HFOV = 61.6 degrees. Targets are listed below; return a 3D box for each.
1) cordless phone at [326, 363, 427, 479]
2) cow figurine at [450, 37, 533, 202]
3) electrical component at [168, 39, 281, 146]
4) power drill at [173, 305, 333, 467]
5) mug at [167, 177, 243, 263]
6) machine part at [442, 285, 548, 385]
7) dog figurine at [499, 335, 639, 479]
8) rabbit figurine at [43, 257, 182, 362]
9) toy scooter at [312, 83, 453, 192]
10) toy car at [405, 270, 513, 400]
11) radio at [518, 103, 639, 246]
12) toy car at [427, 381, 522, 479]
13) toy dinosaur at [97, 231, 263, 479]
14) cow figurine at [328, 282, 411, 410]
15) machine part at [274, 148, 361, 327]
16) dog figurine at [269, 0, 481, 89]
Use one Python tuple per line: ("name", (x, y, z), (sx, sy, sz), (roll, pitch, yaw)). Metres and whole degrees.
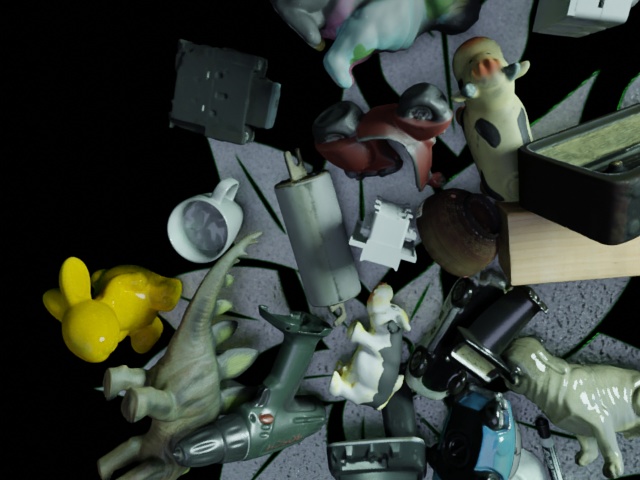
("cordless phone", (0.077, 0.274, 0.784), (0.147, 0.089, 0.184), (-8, 93, 11))
("cow figurine", (0.200, -0.135, 0.617), (0.085, 0.127, 0.194), (-20, 104, 10))
("electrical component", (-0.120, -0.186, 0.687), (0.134, 0.058, 0.114), (13, 109, 5))
("power drill", (-0.070, 0.196, 0.720), (0.086, 0.232, 0.207), (14, 91, 46))
("mug", (-0.139, -0.034, 0.705), (0.081, 0.107, 0.109), (23, 105, 1))
("machine part", (0.224, 0.116, 0.676), (0.084, 0.039, 0.139), (35, 106, 0))
("dog figurine", (0.347, 0.181, 0.707), (0.172, 0.121, 0.190), (-33, 80, -17))
("rabbit figurine", (-0.289, 0.093, 0.730), (0.162, 0.173, 0.122), (39, 111, -8))
("toy scooter", (0.085, -0.111, 0.657), (0.184, 0.075, 0.135), (-5, 135, 37))
("toy car", (0.187, 0.129, 0.728), (0.073, 0.056, 0.201), (26, 104, -6))
("radio", (0.339, -0.081, 0.563), (0.230, 0.131, 0.073), (-22, 121, -14))
("toy car", (0.226, 0.283, 0.745), (0.103, 0.109, 0.161), (19, 84, -32))
("toy dinosaur", (-0.186, 0.204, 0.736), (0.105, 0.198, 0.470), (36, 117, 40))
("cow figurine", (0.082, 0.146, 0.736), (0.098, 0.068, 0.167), (24, 97, 4))
("machine part", (-0.001, -0.002, 0.710), (0.079, 0.079, 0.243), (-15, 103, 12))
("dog figurine", (0.074, -0.284, 0.609), (0.219, 0.108, 0.191), (-39, 94, 12))
